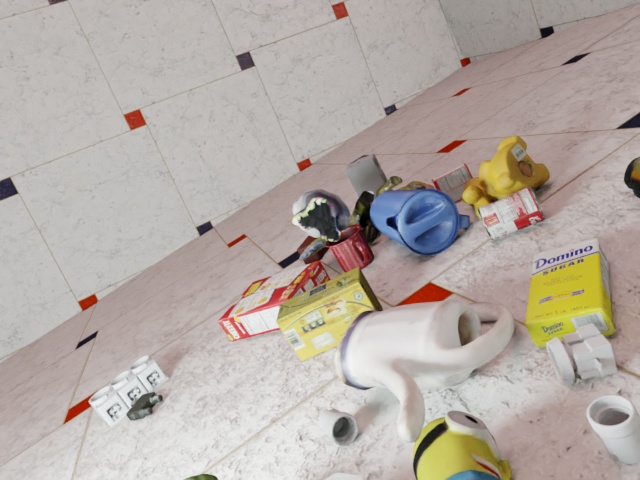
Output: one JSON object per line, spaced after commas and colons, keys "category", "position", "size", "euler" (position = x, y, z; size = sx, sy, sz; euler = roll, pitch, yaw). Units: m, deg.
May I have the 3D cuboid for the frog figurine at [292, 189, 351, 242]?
{"category": "frog figurine", "position": [0.004, -0.062, 1.223], "size": [0.137, 0.122, 0.160], "euler": [4, 8, 2]}

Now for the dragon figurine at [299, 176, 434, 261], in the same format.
{"category": "dragon figurine", "position": [0.125, -0.059, 1.381], "size": [0.410, 0.122, 0.242], "euler": [-28, -2, 0]}

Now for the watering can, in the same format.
{"category": "watering can", "position": [0.111, 0.147, 0.649], "size": [0.222, 0.104, 0.351], "euler": [-16, 3, 38]}
